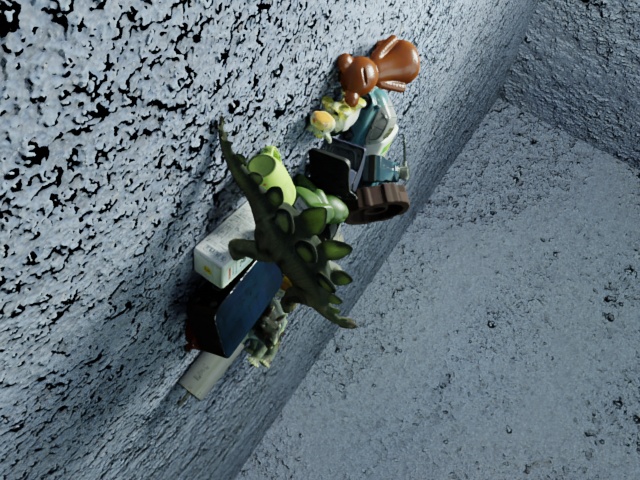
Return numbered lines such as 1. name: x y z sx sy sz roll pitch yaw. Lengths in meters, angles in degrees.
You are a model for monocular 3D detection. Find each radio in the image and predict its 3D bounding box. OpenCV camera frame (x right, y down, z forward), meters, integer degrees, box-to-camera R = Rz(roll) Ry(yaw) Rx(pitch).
1. radio: -0.168 0.112 1.092 0.229 0.073 0.130 -56 147 -41

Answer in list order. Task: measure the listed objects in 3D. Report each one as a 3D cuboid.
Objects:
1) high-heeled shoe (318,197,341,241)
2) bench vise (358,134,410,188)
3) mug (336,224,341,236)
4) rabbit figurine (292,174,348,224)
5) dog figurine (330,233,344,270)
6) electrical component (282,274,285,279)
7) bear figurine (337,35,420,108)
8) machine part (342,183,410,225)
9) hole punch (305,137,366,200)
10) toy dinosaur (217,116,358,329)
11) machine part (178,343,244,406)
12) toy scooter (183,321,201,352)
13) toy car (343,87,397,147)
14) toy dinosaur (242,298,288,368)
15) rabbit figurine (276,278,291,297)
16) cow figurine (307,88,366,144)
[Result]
1. high-heeled shoe: -0.003 -0.004 1.374 0.248 0.086 0.145 -63 170 -8
2. bench vise: 0.133 -0.165 1.373 0.240 0.224 0.129 11 69 -68
3. mug: -0.013 -0.035 1.469 0.109 0.081 0.107 -28 169 27
4. rabbit figurine: -0.017 -0.066 1.212 0.170 0.159 0.121 -5 130 -49
5. dog figurine: -0.026 0.039 1.550 0.190 0.121 0.172 -9 98 -49
6. electrical component: -0.108 0.052 1.280 0.115 0.058 0.134 -57 -165 28
7. bear figurine: 0.111 -0.355 1.143 0.196 0.132 0.120 -25 109 -18
8. machine part: 0.135 -0.088 1.325 0.179 0.179 0.056 50 30 -75
9. hole punch: 0.040 -0.169 1.244 0.092 0.142 0.115 -50 153 -40
10. toy dinosaur: -0.058 -0.001 0.935 0.199 0.470 0.105 -14 -147 46
11. machine part: -0.269 0.307 1.330 0.243 0.079 0.079 -51 164 -20
12. toy scooter: -0.237 0.182 1.176 0.135 0.075 0.184 -60 162 9
13. toy car: 0.133 -0.293 1.327 0.109 0.103 0.161 -23 142 -63
14. toy dinosaur: -0.154 0.259 1.548 0.192 0.131 0.404 -55 172 -5
15. rabbit figurine: -0.054 0.067 1.433 0.173 0.163 0.121 -67 164 -45
16. cow figurine: 0.024 -0.251 1.134 0.167 0.068 0.098 -41 164 -45
